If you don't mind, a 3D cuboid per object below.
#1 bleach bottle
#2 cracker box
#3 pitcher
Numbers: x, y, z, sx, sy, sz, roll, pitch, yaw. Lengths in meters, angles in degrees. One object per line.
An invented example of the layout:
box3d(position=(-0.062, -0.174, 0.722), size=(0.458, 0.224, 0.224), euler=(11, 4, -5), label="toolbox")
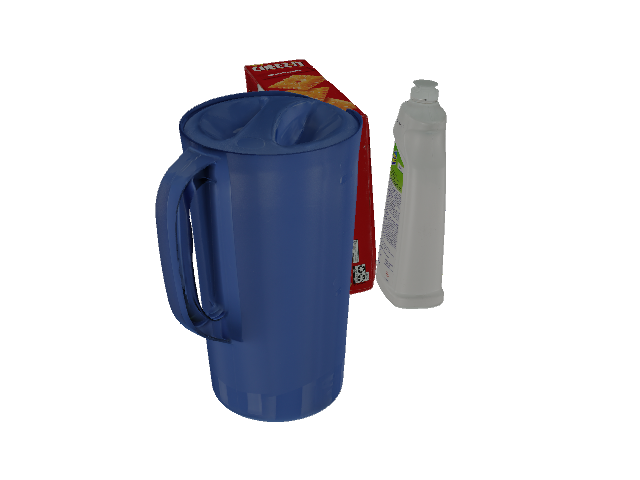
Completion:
box3d(position=(0.110, -0.055, 1.216), size=(0.068, 0.251, 0.103), euler=(-2, 23, -14), label="bleach bottle")
box3d(position=(-0.012, -0.064, 0.987), size=(0.072, 0.164, 0.214), euler=(-9, 24, -11), label="cracker box")
box3d(position=(-0.043, 0.018, 0.816), size=(0.149, 0.243, 0.145), euler=(-2, 26, -4), label="pitcher")
